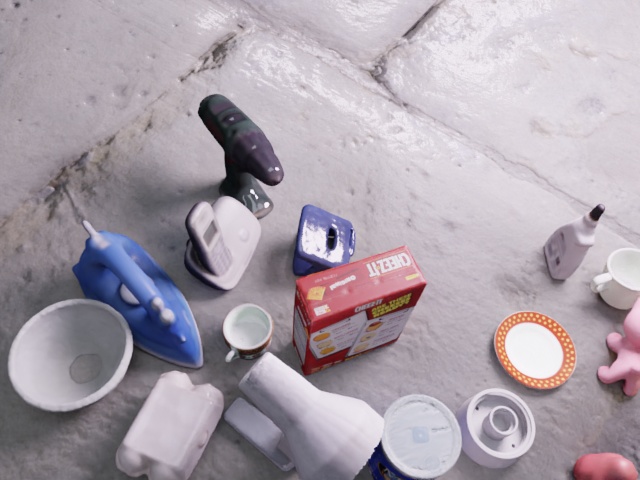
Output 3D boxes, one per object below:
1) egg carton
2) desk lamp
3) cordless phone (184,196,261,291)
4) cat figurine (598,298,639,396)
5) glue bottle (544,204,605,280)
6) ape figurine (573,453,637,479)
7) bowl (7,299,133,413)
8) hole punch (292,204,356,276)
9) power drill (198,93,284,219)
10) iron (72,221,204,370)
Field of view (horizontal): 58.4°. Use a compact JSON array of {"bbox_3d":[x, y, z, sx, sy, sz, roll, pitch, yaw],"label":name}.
[{"bbox_3d":[-0.204,0.262,0.791,0.107,0.069,0.150,20,60,8],"label":"egg carton"},{"bbox_3d":[-0.030,0.234,0.737,0.203,0.213,0.118,34,62,15],"label":"desk lamp"},{"bbox_3d":[-0.156,-0.019,0.896,0.094,0.185,0.148,17,59,6],"label":"cordless phone"},{"bbox_3d":[0.492,0.160,0.879,0.067,0.118,0.128,22,60,9],"label":"cat figurine"},{"bbox_3d":[0.422,-0.005,0.940,0.037,0.173,0.078,3,59,-2],"label":"glue bottle"},{"bbox_3d":[0.399,0.325,0.787,0.078,0.092,0.076,-36,68,-22],"label":"ape figurine"},{"bbox_3d":[-0.351,0.174,0.829,0.167,0.075,0.167,2,59,-3],"label":"bowl"},{"bbox_3d":[0.009,0.003,0.950,0.101,0.091,0.108,7,59,0],"label":"hole punch"},{"bbox_3d":[-0.125,-0.124,0.948,0.076,0.208,0.229,-28,65,-19],"label":"power drill"},{"bbox_3d":[-0.266,0.079,0.854,0.257,0.141,0.119,40,64,18],"label":"iron"}]
